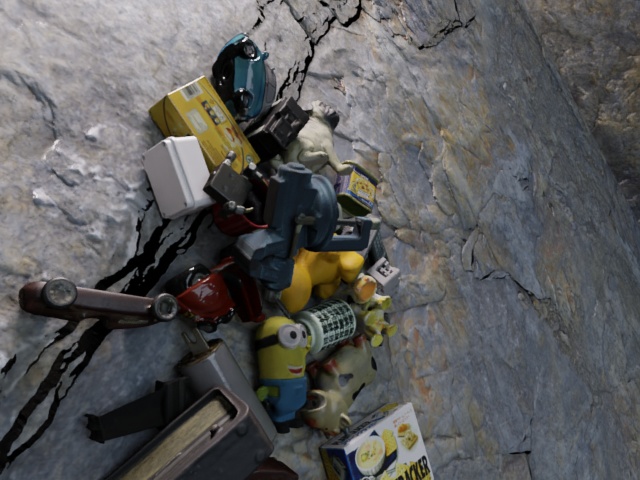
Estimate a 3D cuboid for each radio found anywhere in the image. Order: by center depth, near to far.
[{"bbox_3d":[-0.174,0.288,0.657,0.229,0.131,0.073,-39,108,-25],"label":"radio"}]

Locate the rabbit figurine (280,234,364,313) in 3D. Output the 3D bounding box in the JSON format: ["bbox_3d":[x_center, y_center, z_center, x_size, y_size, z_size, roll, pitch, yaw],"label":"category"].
[{"bbox_3d":[-0.025,0.050,0.946,0.162,0.122,0.173,54,47,-11],"label":"rabbit figurine"}]

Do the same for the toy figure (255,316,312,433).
[{"bbox_3d":[-0.066,0.215,0.876,0.082,0.089,0.180,26,64,-75],"label":"toy figure"}]

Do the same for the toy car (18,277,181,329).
[{"bbox_3d":[-0.279,0.087,0.695,0.202,0.089,0.053,18,64,-42],"label":"toy car"}]

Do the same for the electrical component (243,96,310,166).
[{"bbox_3d":[-0.086,-0.199,0.972,0.058,0.115,0.134,50,49,-25],"label":"electrical component"}]

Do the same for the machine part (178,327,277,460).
[{"bbox_3d":[-0.137,0.235,0.798,0.079,0.079,0.243,-40,106,-45],"label":"machine part"}]

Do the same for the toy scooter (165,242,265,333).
[{"bbox_3d":[-0.148,0.088,0.837,0.184,0.075,0.135,-34,98,-53],"label":"toy scooter"}]

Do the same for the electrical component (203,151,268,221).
[{"bbox_3d":[-0.129,-0.081,0.818,0.078,0.045,0.102,45,52,-22],"label":"electrical component"}]

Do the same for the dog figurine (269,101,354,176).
[{"bbox_3d":[-0.034,-0.199,1.053,0.172,0.121,0.190,15,52,-46],"label":"dog figurine"}]

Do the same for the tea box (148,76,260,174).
[{"bbox_3d":[-0.189,-0.171,0.891,0.098,0.068,0.169,-46,110,-43],"label":"tea box"}]

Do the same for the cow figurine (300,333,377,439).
[{"bbox_3d":[0.034,0.265,0.961,0.195,0.085,0.127,-31,93,-47],"label":"cow figurine"}]

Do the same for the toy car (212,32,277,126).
[{"bbox_3d":[-0.127,-0.276,0.958,0.103,0.109,0.161,6,74,-39],"label":"toy car"}]

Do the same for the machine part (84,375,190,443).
[{"bbox_3d":[-0.236,0.229,0.711,0.139,0.039,0.084,-5,112,-44],"label":"machine part"}]

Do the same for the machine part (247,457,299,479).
[{"bbox_3d":[-0.103,0.389,0.754,0.179,0.056,0.179,-6,101,-32],"label":"machine part"}]

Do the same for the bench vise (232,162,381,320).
[{"bbox_3d":[-0.007,-0.005,0.842,0.240,0.129,0.223,0,98,-33],"label":"bench vise"}]

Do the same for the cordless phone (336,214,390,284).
[{"bbox_3d":[0.096,0.052,1.108,0.146,0.089,0.184,-62,139,-38],"label":"cordless phone"}]

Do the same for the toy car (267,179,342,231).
[{"bbox_3d":[-0.035,-0.062,1.021,0.201,0.056,0.073,13,73,-41],"label":"toy car"}]

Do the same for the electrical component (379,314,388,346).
[{"bbox_3d":[0.117,0.169,1.119,0.063,0.021,0.094,32,55,-35],"label":"electrical component"}]

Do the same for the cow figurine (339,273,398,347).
[{"bbox_3d":[0.084,0.118,1.017,0.068,0.098,0.167,-34,131,-19],"label":"cow figurine"}]
